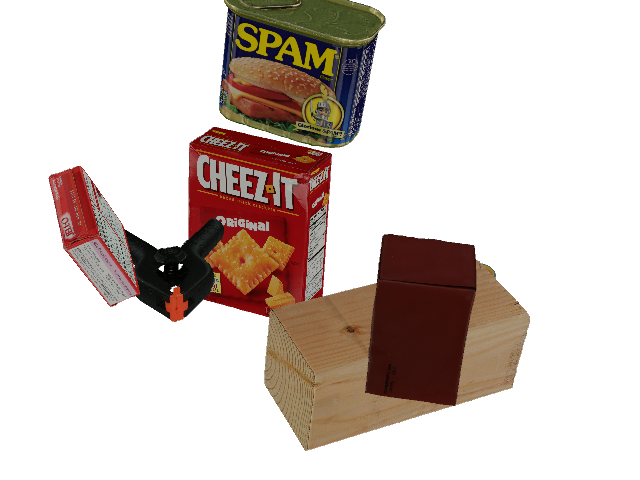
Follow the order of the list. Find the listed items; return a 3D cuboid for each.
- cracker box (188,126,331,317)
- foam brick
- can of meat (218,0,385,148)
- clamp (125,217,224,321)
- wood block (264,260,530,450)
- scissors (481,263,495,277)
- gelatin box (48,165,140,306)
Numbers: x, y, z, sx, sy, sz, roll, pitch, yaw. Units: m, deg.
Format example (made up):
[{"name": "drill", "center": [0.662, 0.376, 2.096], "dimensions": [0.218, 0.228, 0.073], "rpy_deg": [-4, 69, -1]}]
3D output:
[{"name": "cracker box", "center": [-0.078, -0.015, 1.311], "dimensions": [0.164, 0.214, 0.072], "rpy_deg": [14, 30, 20]}, {"name": "foam brick", "center": [0.055, 0.043, 0.588], "dimensions": [0.053, 0.078, 0.051], "rpy_deg": [8, 31, 4]}, {"name": "can of meat", "center": [-0.016, -0.116, 0.703], "dimensions": [0.102, 0.084, 0.057], "rpy_deg": [19, 37, 12]}, {"name": "clamp", "center": [-0.138, 0.022, 1.047], "dimensions": [0.120, 0.039, 0.172], "rpy_deg": [-14, 33, -15]}, {"name": "wood block", "center": [0.065, 0.094, 0.924], "dimensions": [0.205, 0.090, 0.091], "rpy_deg": [-12, 40, -23]}, {"name": "scissors", "center": [0.120, 0.047, 1.248], "dimensions": [0.201, 0.016, 0.096], "rpy_deg": [-11, 40, -35]}, {"name": "gelatin box", "center": [-0.174, -0.003, 0.820], "dimensions": [0.030, 0.073, 0.089], "rpy_deg": [-23, -36, 1]}]
